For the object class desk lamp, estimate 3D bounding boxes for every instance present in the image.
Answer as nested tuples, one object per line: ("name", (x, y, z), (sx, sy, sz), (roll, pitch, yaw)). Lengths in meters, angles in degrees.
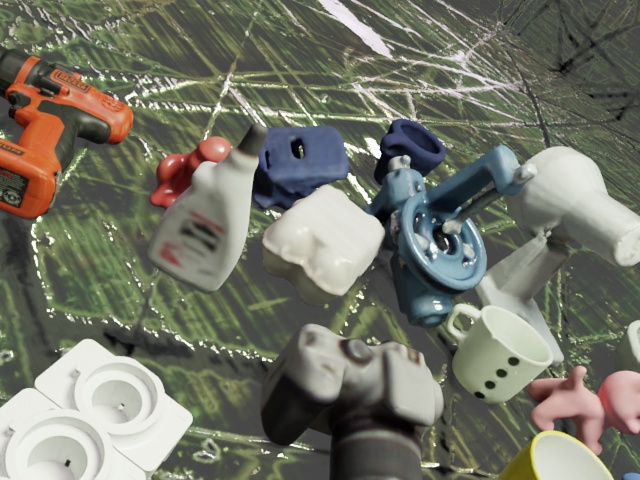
("desk lamp", (0.299, 0.014, 0.726), (0.118, 0.213, 0.203), (15, 39, -27))

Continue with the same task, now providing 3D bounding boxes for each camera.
("camera", (0.033, 0.146, 0.442), (0.143, 0.100, 0.137), (24, 36, -15))

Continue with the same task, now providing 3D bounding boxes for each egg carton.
("egg carton", (0.006, 0.002, 0.620), (0.107, 0.069, 0.150), (39, 34, 5))

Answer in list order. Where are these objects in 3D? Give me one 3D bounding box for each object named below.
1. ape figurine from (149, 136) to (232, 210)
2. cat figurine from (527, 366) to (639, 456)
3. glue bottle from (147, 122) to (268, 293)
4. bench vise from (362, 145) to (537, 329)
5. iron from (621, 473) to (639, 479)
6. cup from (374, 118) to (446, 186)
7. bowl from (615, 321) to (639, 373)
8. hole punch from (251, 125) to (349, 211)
("ape figurine", (-0.119, -0.066, 0.577), (0.077, 0.092, 0.076), (48, 36, 19))
("cat figurine", (0.314, 0.175, 0.630), (0.128, 0.117, 0.067), (26, 35, -12))
("glue bottle", (-0.087, -0.031, 0.489), (0.078, 0.173, 0.037), (28, 35, -10))
("bench vise", (0.127, -0.039, 0.639), (0.122, 0.219, 0.207), (-6, 51, -44))
("iron", (0.379, 0.316, 0.493), (0.119, 0.141, 0.257), (-12, 56, -47))
("cup", (0.112, -0.114, 0.828), (0.118, 0.095, 0.091), (-7, 52, -45))
("bowl", (0.456, 0.194, 0.765), (0.168, 0.074, 0.167), (23, 36, -17))
("hole punch", (-0.028, -0.092, 0.686), (0.101, 0.091, 0.108), (15, 39, -26))
